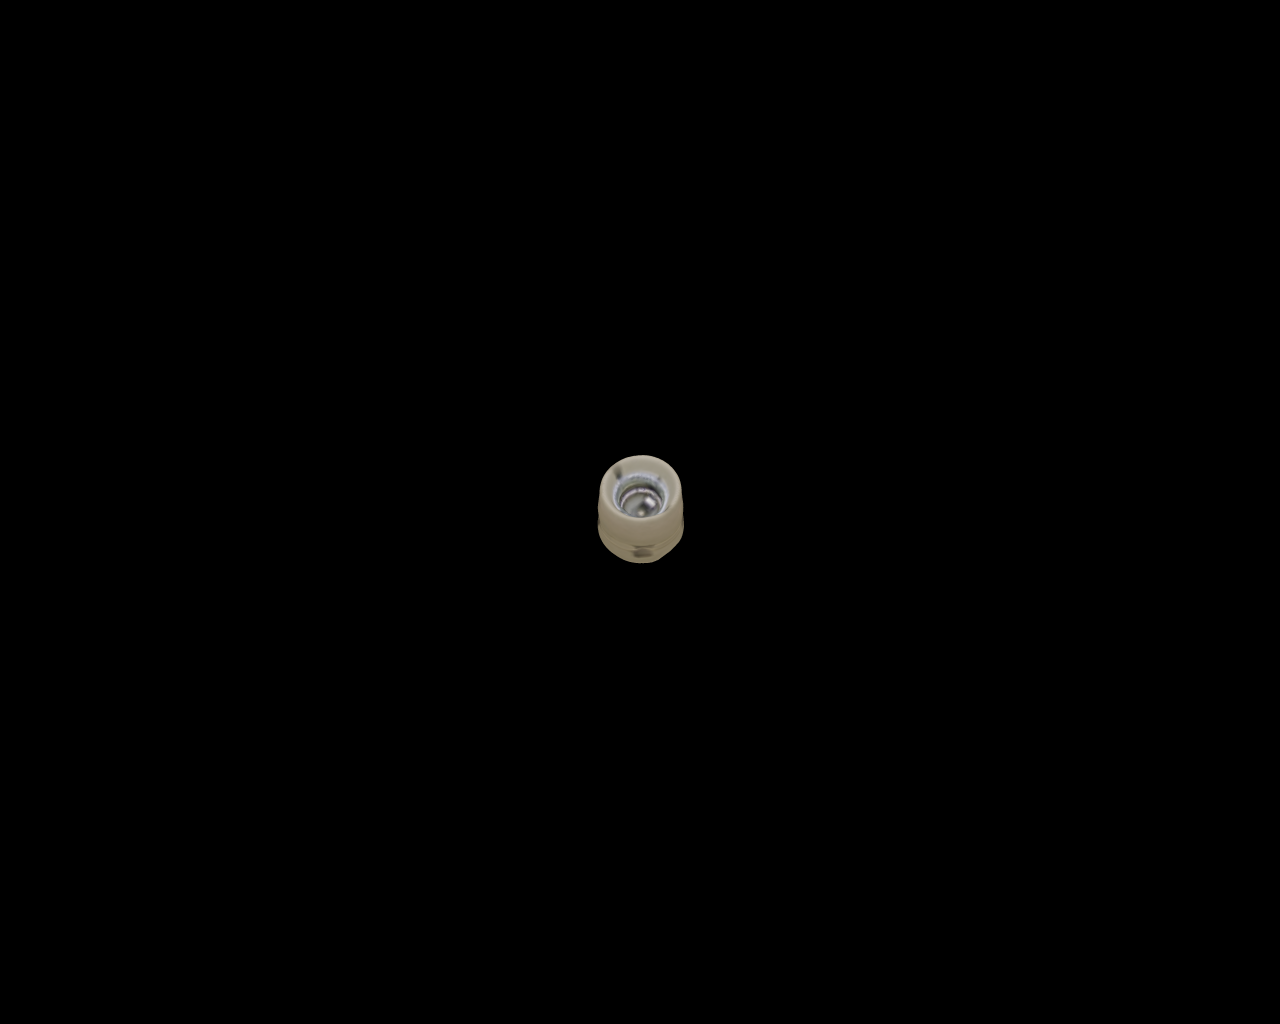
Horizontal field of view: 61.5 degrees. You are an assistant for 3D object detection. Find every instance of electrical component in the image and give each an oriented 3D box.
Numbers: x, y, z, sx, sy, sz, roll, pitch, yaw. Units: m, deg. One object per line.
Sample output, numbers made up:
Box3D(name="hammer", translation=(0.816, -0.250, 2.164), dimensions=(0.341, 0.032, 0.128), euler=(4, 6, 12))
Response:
Box3D(name="electrical component", translation=(0.001, -0.003, 0.650), dimensions=(0.055, 0.055, 0.047), euler=(0, -32, 0))
